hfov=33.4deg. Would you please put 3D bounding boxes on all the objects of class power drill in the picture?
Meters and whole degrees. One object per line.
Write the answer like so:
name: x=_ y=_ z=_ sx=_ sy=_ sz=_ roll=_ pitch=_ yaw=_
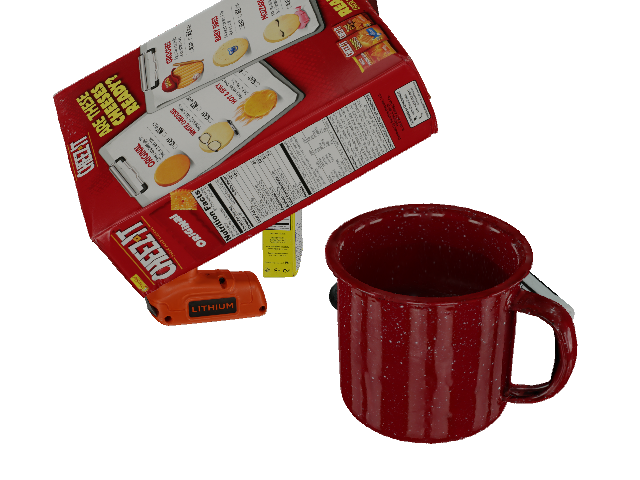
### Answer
power drill: x=-0.085 y=-0.026 z=0.916 sx=0.184 sy=0.188 sz=0.057 roll=-5 pitch=19 yaw=-14

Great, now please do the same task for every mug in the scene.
mug: x=0.060 y=0.041 z=0.491 sx=0.117 sy=0.081 sz=0.093 roll=12 pitch=31 yaw=23

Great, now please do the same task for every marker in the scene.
marker: x=0.136 y=0.022 z=0.757 sx=0.020 sy=0.020 sz=0.121 roll=0 pitch=30 yaw=-30

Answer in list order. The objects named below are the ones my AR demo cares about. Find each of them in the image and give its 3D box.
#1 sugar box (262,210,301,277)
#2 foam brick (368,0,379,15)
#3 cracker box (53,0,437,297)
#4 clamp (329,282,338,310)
sugar box: x=-0.047 y=-0.053 z=1.278 sx=0.048 sy=0.176 sz=0.093 roll=-1 pitch=23 yaw=5
foam brick: x=0.023 y=-0.195 z=0.946 sx=0.053 sy=0.051 sz=0.078 roll=-1 pitch=-42 yaw=13
cracker box: x=-0.053 y=-0.081 z=0.685 sx=0.214 sy=0.072 sz=0.164 roll=-30 pitch=43 yaw=2
clamp: x=0.093 y=0.082 z=0.950 sx=0.120 sy=0.039 sz=0.172 roll=-18 pitch=44 yaw=-17
